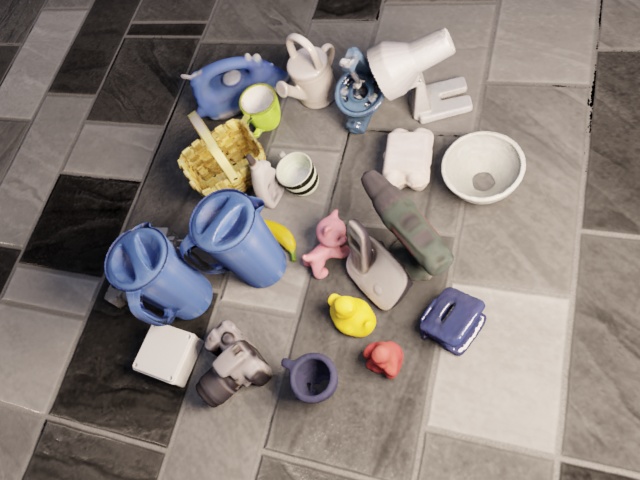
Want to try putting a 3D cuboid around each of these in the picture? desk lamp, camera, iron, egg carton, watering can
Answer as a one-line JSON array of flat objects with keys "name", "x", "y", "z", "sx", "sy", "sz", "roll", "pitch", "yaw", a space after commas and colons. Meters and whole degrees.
[{"name": "desk lamp", "x": 0.218, "y": -0.358, "z": 1.245, "sx": 0.203, "sy": 0.214, "sz": 0.118, "roll": -13, "pitch": 62, "yaw": 10}, {"name": "camera", "x": -0.190, "y": 0.251, "z": 1.135, "sx": 0.137, "sy": 0.101, "sz": 0.142, "roll": -42, "pitch": 61, "yaw": -6}, {"name": "iron", "x": -0.213, "y": -0.407, "z": 1.432, "sx": 0.258, "sy": 0.142, "sz": 0.118, "roll": -21, "pitch": 61, "yaw": 6}, {"name": "egg carton", "x": 0.191, "y": -0.177, "z": 1.248, "sx": 0.107, "sy": 0.069, "sz": 0.150, "roll": 2, "pitch": 66, "yaw": 17}, {"name": "watering can", "x": -0.030, "y": -0.400, "z": 1.347, "sx": 0.100, "sy": 0.194, "sz": 0.173, "roll": 13, "pitch": 70, "yaw": 21}]

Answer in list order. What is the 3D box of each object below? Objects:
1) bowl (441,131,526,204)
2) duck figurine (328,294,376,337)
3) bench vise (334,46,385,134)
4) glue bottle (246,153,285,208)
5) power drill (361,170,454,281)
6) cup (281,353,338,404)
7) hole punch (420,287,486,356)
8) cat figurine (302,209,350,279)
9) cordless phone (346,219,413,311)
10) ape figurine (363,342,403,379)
[{"name": "bowl", "x": 0.337, "y": -0.137, "z": 1.185, "sx": 0.167, "sy": 0.075, "sz": 0.167, "roll": -6, "pitch": 64, "yaw": 13}, {"name": "duck figurine", "x": 0.058, "y": 0.142, "z": 1.125, "sx": 0.104, "sy": 0.086, "sz": 0.077, "roll": 33, "pitch": 78, "yaw": 27}, {"name": "bench vise", "x": 0.091, "y": -0.375, "z": 1.285, "sx": 0.121, "sy": 0.220, "sz": 0.207, "roll": 3, "pitch": 66, "yaw": 17}, {"name": "glue bottle", "x": -0.126, "y": -0.140, "z": 1.262, "sx": 0.037, "sy": 0.173, "sz": 0.078, "roll": 20, "pitch": 72, "yaw": 24}, {"name": "power drill", "x": 0.167, "y": -0.011, "z": 1.096, "sx": 0.075, "sy": 0.209, "sz": 0.229, "roll": -38, "pitch": 61, "yaw": -3}, {"name": "cup", "x": -0.014, "y": 0.263, "z": 1.083, "sx": 0.117, "sy": 0.095, "sz": 0.092, "roll": 22, "pitch": 73, "yaw": 24}, {"name": "hole punch", "x": 0.244, "y": 0.147, "z": 1.066, "sx": 0.100, "sy": 0.091, "sz": 0.109, "roll": 32, "pitch": 77, "yaw": 26}, {"name": "cat figurine", "x": 0.011, "y": 0.004, "z": 1.186, "sx": 0.128, "sy": 0.118, "sz": 0.067, "roll": -45, "pitch": 62, "yaw": -8}, {"name": "cordless phone", "x": 0.104, "y": 0.044, "z": 1.102, "sx": 0.094, "sy": 0.185, "sz": 0.147, "roll": -42, "pitch": 61, "yaw": -6}, {"name": "ape figurine", "x": 0.118, "y": 0.219, "z": 1.068, "sx": 0.076, "sy": 0.092, "sz": 0.077, "roll": -31, "pitch": 61, "yaw": 0}]
